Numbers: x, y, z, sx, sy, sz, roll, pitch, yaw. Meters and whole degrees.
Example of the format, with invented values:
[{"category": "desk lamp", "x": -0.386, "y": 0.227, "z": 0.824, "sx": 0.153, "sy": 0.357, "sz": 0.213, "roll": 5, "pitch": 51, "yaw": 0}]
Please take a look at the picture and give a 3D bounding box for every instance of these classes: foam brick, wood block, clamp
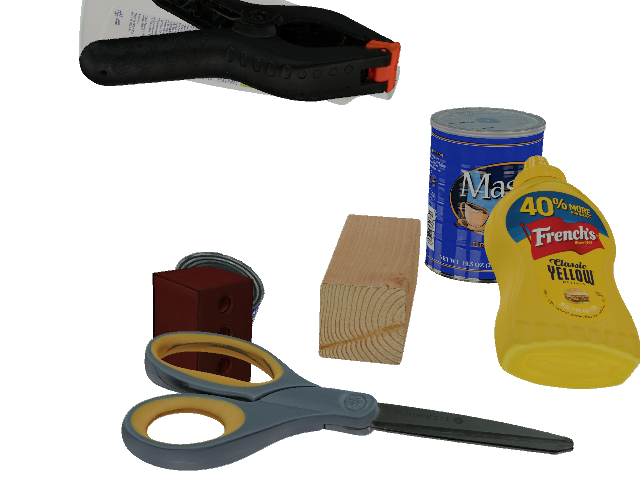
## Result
[{"category": "foam brick", "x": -0.083, "y": 0.061, "z": 0.748, "sx": 0.051, "sy": 0.078, "sz": 0.052, "roll": 13, "pitch": 16, "yaw": 43}, {"category": "wood block", "x": 0.059, "y": 0.050, "z": 1.203, "sx": 0.091, "sy": 0.090, "sz": 0.206, "roll": 5, "pitch": 23, "yaw": 8}, {"category": "clamp", "x": -0.045, "y": -0.107, "z": 0.596, "sx": 0.171, "sy": 0.039, "sz": 0.120, "roll": 15, "pitch": 45, "yaw": 15}]

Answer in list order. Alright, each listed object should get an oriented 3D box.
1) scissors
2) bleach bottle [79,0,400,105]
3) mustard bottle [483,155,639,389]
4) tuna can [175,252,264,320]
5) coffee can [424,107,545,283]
[{"category": "scissors", "x": 0.000, "y": 0.085, "z": 0.470, "sx": 0.202, "sy": 0.016, "sz": 0.096, "roll": 16, "pitch": 34, "yaw": 23}, {"category": "bleach bottle", "x": -0.062, "y": -0.156, "z": 0.854, "sx": 0.250, "sy": 0.068, "sz": 0.103, "roll": 16, "pitch": -29, "yaw": -7}, {"category": "mustard bottle", "x": 0.169, "y": 0.013, "z": 0.777, "sx": 0.096, "sy": 0.191, "sz": 0.058, "roll": 6, "pitch": -40, "yaw": -8}, {"category": "tuna can", "x": -0.098, "y": 0.051, "z": 0.999, "sx": 0.086, "sy": 0.034, "sz": 0.086, "roll": 15, "pitch": 34, "yaw": -10}, {"category": "coffee can", "x": 0.150, "y": -0.044, "z": 0.981, "sx": 0.103, "sy": 0.140, "sz": 0.103, "roll": 0, "pitch": 18, "yaw": 0}]
